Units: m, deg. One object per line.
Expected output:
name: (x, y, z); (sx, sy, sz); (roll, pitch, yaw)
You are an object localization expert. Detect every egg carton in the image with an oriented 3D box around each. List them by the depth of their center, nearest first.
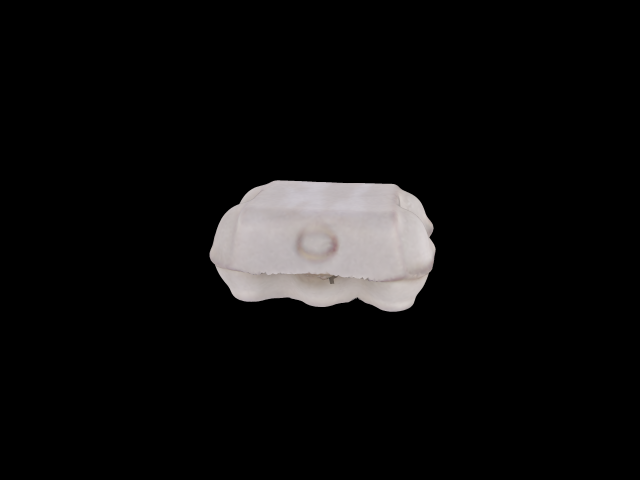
egg carton: (0.004, 0.001, 0.400); (0.150, 0.069, 0.107); (3, 19, 7)
